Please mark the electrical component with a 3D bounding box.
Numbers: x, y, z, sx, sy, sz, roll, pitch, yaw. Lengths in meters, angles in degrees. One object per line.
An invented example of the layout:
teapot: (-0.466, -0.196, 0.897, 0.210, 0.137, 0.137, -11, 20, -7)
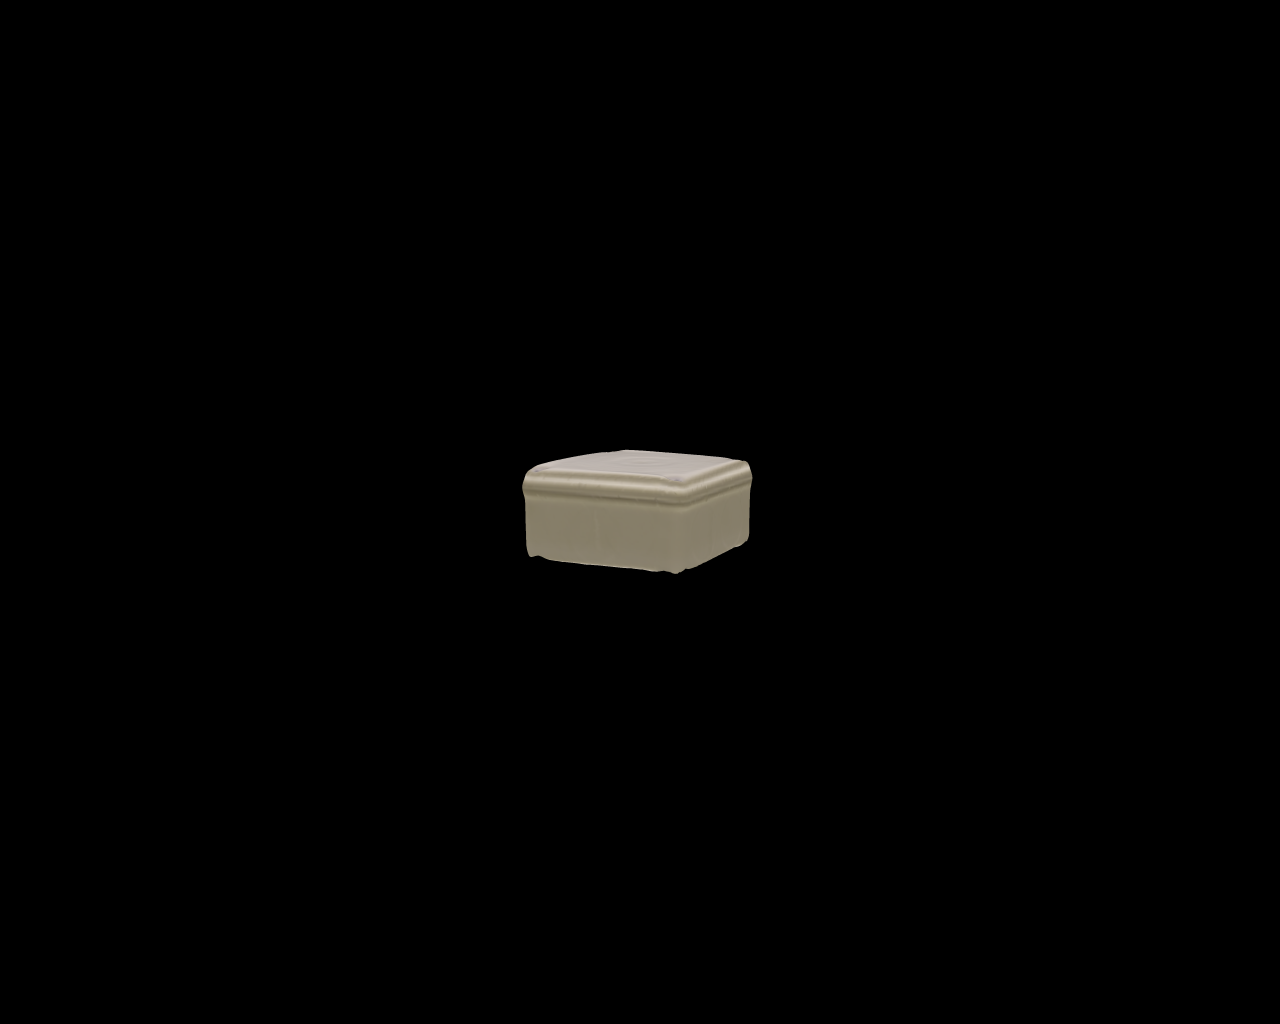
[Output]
electrical component: (0.001, -0.003, 0.650, 0.109, 0.056, 0.109, 5, 12, 28)
